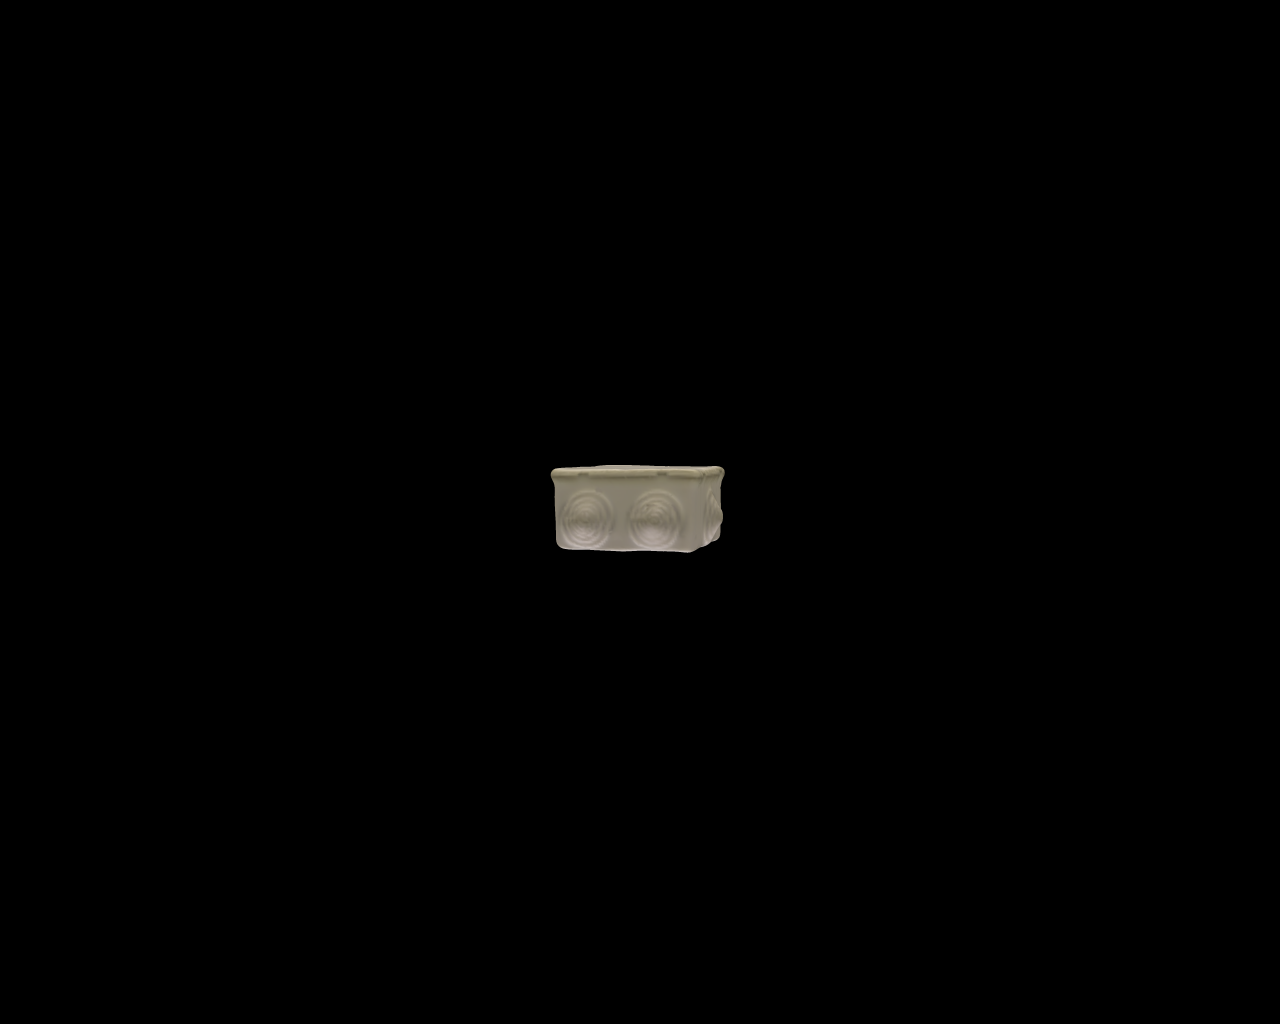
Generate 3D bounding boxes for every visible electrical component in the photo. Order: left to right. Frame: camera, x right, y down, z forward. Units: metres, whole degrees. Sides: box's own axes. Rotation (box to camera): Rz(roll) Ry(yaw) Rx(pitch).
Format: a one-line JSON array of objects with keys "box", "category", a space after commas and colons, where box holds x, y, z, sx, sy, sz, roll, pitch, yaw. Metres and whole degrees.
[{"box": [0.001, -0.003, 0.650, 0.100, 0.048, 0.100, 1, 4, 15], "category": "electrical component"}]
